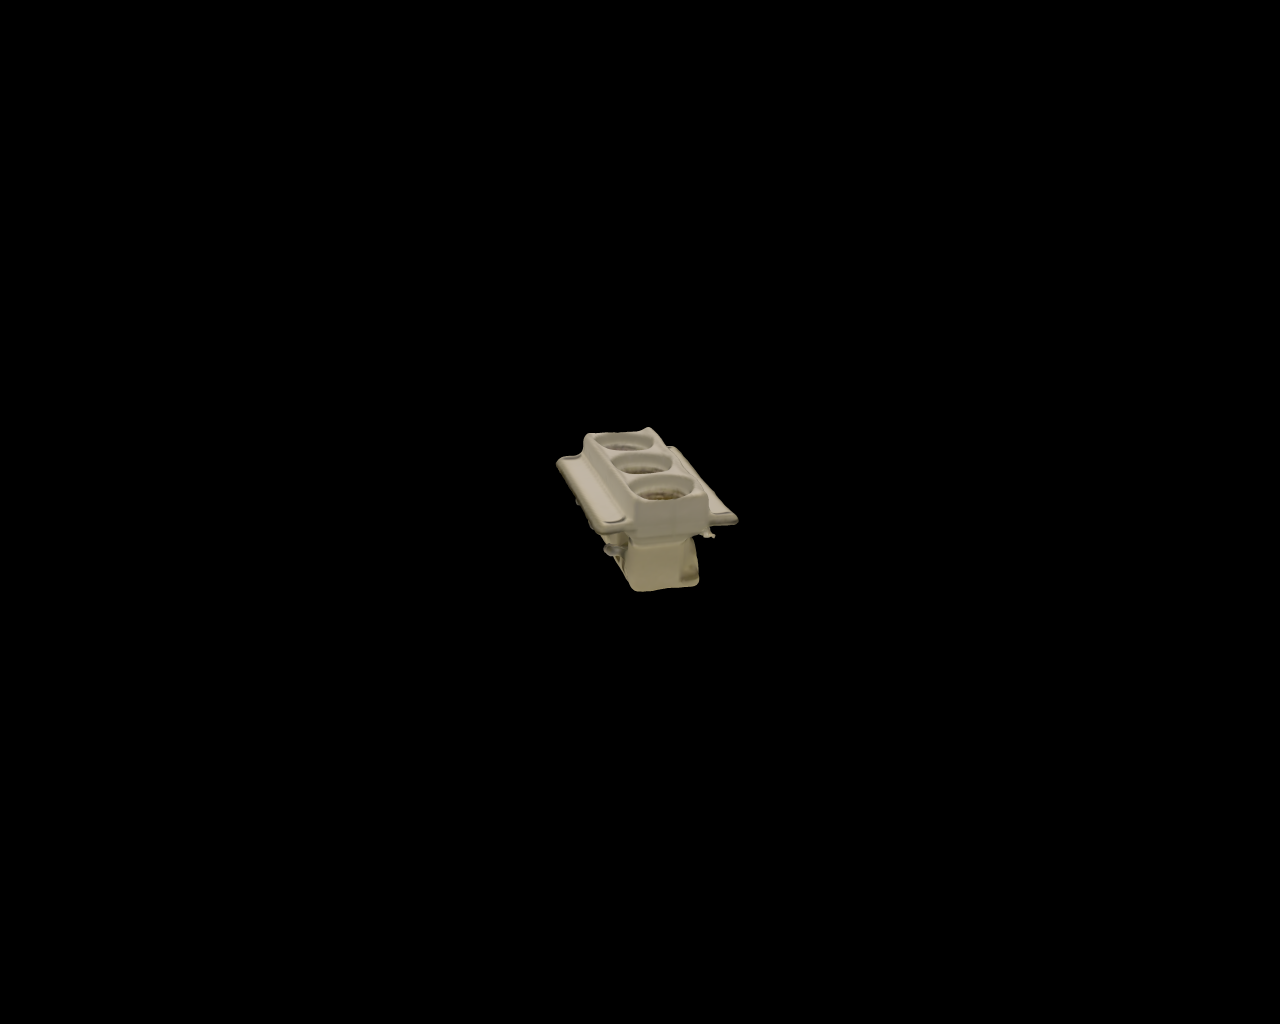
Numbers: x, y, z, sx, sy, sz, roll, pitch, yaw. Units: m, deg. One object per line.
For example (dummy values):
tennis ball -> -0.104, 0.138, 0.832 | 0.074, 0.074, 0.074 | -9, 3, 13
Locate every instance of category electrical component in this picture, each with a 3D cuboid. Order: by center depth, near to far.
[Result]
electrical component -> 0.001, -0.003, 0.650 | 0.079, 0.063, 0.121 | -6, 23, -14
